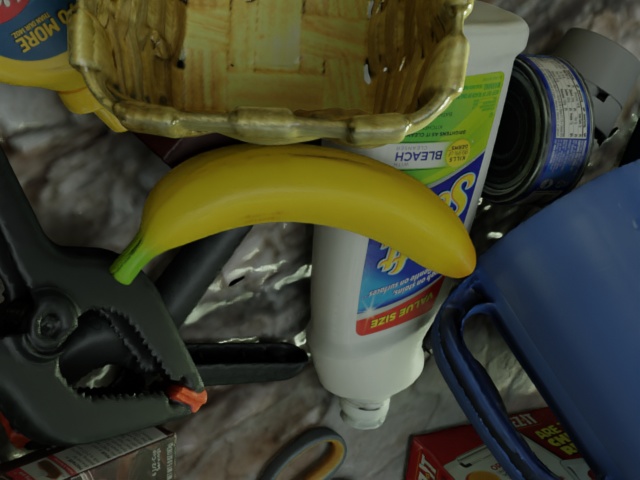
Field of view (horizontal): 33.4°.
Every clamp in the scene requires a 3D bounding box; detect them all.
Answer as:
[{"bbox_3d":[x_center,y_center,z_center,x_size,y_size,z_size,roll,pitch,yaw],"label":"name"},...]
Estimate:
[{"bbox_3d":[-0.084,0.065,0.574,0.171,0.039,0.120,-34,120,-9],"label":"clamp"},{"bbox_3d":[-0.131,0.026,0.482,0.209,0.036,0.164,26,77,-41],"label":"clamp"}]

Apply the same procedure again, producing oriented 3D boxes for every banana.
[{"bbox_3d":[-0.002,-0.014,0.517,0.197,0.037,0.070,1,128,-25],"label":"banana"}]

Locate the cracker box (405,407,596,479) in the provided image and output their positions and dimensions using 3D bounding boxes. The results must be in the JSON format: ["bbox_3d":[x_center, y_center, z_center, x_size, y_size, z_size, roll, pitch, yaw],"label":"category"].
[{"bbox_3d":[0.177,0.198,0.683,0.163,0.214,0.072,-6,118,-28],"label":"cracker box"}]

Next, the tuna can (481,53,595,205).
[{"bbox_3d":[0.112,-0.062,0.600,0.033,0.086,0.086,-2,113,-29],"label":"tuna can"}]

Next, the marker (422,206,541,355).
[{"bbox_3d":[0.102,0.028,0.679,0.121,0.020,0.020,-46,127,-4],"label":"marker"}]

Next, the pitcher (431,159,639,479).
[{"bbox_3d":[0.183,0.090,0.580,0.149,0.243,0.144,-38,161,30],"label":"pitcher"}]

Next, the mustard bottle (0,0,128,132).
[{"bbox_3d":[-0.128,-0.123,0.444,0.096,0.058,0.191,-41,127,-15],"label":"mustard bottle"}]

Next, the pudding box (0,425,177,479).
[{"bbox_3d":[-0.117,0.154,0.534,0.089,0.039,0.113,-17,115,-45],"label":"pudding box"}]

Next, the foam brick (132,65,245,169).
[{"bbox_3d":[-0.045,-0.062,0.527,0.078,0.051,0.053,-50,128,-1],"label":"foam brick"}]

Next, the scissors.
[{"bbox_3d":[-0.045,0.206,0.679,0.202,0.016,0.096,-49,128,-1],"label":"scissors"}]

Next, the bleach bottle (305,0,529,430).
[{"bbox_3d":[0.045,-0.006,0.603,0.102,0.068,0.251,-9,119,-28],"label":"bleach bottle"}]
